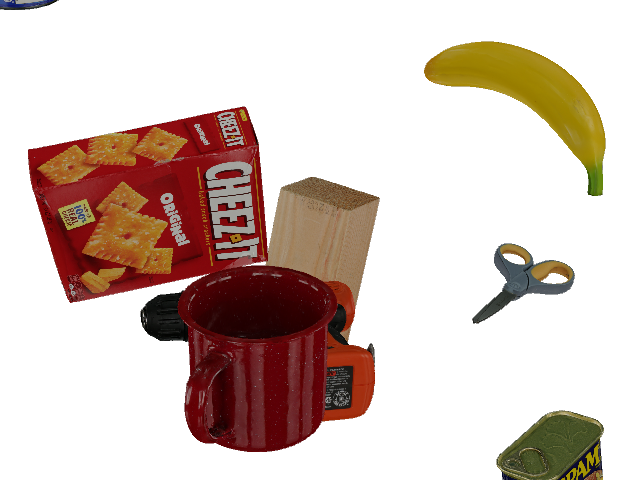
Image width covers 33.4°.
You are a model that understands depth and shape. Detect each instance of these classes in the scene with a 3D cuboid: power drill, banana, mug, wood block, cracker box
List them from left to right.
[{"bbox_3d":[-0.164,-0.031,1.056,0.213,0.072,0.164,-12,-43,-9],"label":"cracker box"},{"bbox_3d":[-0.042,0.076,0.627,0.093,0.081,0.117,12,28,22],"label":"mug"},{"bbox_3d":[-0.045,0.081,0.854,0.184,0.057,0.188,-5,20,-13],"label":"power drill"},{"bbox_3d":[-0.008,0.042,1.226,0.090,0.206,0.090,19,19,20],"label":"wood block"},{"bbox_3d":[0.152,-0.113,0.819,0.037,0.070,0.198,2,32,-43],"label":"banana"}]

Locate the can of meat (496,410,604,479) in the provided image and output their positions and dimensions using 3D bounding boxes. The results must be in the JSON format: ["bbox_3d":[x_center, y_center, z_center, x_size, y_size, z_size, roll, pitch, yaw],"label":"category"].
[{"bbox_3d":[0.199,0.208,0.907,0.058,0.084,0.101,12,30,42],"label":"can of meat"}]

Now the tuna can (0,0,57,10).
[{"bbox_3d":[-0.247,-0.216,0.852,0.086,0.034,0.086,5,35,-4],"label":"tuna can"}]

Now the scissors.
[{"bbox_3d":[0.188,0.041,1.101,0.201,0.016,0.096,-11,37,-43],"label":"scissors"}]
